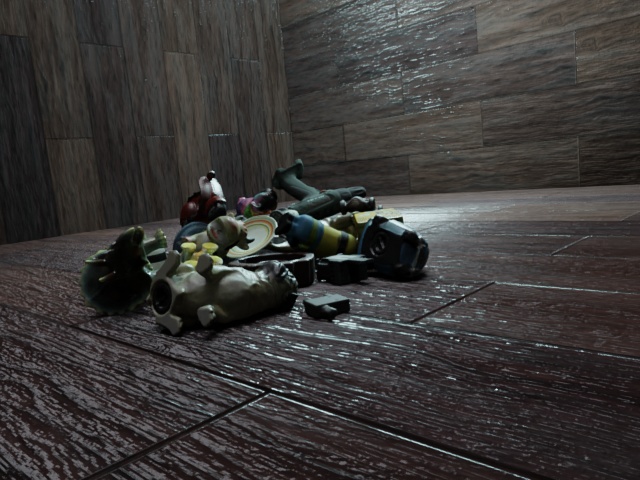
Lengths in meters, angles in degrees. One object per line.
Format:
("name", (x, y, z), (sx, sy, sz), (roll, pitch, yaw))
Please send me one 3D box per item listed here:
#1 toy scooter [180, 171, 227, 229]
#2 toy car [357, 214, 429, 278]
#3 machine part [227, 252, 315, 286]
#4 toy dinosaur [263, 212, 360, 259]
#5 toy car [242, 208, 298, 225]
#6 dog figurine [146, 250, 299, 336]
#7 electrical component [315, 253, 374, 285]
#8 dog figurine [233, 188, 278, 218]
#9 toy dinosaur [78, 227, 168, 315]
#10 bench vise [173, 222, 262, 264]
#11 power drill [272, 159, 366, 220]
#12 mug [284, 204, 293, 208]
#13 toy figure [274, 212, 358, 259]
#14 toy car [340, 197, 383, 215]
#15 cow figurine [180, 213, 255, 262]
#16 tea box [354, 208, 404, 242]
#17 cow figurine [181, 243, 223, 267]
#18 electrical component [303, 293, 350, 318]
("toy scooter", (-0.290, -0.093, 1.335), (0.075, 0.135, 0.184), (8, -22, -41))
("toy car", (0.154, 0.018, 1.029), (0.103, 0.109, 0.162), (11, 4, -39))
("machine part", (-0.091, 0.061, 1.046), (0.179, 0.056, 0.179), (-5, 7, 0))
("toy dinosaur", (0.032, -0.012, 1.338), (0.471, 0.105, 0.199), (-6, 2, -38))
("toy car", (-0.152, -0.039, 1.355), (0.202, 0.056, 0.073), (-12, 7, 13))
("dog figurine", (-0.148, 0.083, 0.836), (0.173, 0.121, 0.190), (4, -3, 36))
("electrical component", (0.054, 0.054, 1.010), (0.075, 0.047, 0.119), (-12, 10, -40))
("dog figurine", (-0.194, -0.058, 1.541), (0.108, 0.191, 0.219), (33, -9, -17))
("toy dinosaur", (-0.397, 0.063, 1.048), (0.192, 0.131, 0.405), (-26, 8, -36))
("bench vise", (-0.264, 0.017, 1.283), (0.223, 0.128, 0.241), (-8, 11, -40))
("power drill", (-0.018, -0.134, 1.480), (0.232, 0.085, 0.207), (-29, 60, -25))
("mug", (-0.052, -0.042, 1.490), (0.109, 0.107, 0.080), (-29, -35, 6))
("toy figure", (-0.003, 0.000, 1.140), (0.180, 0.082, 0.089), (28, -7, -24))
("toy car", (0.113, -0.082, 1.404), (0.089, 0.053, 0.202), (-8, -6, 16))
("cow figurine", (-0.218, 0.017, 1.088), (0.127, 0.085, 0.195), (-20, -16, -43))
("tea box", (0.128, -0.023, 1.169), (0.098, 0.068, 0.170), (-9, 10, 4))
("cow figurine", (-0.207, 0.075, 0.948), (0.068, 0.098, 0.167), (-2, 25, -17))
("electrical component", (0.013, 0.098, 0.806), (0.063, 0.021, 0.094), (-9, 8, -24))
